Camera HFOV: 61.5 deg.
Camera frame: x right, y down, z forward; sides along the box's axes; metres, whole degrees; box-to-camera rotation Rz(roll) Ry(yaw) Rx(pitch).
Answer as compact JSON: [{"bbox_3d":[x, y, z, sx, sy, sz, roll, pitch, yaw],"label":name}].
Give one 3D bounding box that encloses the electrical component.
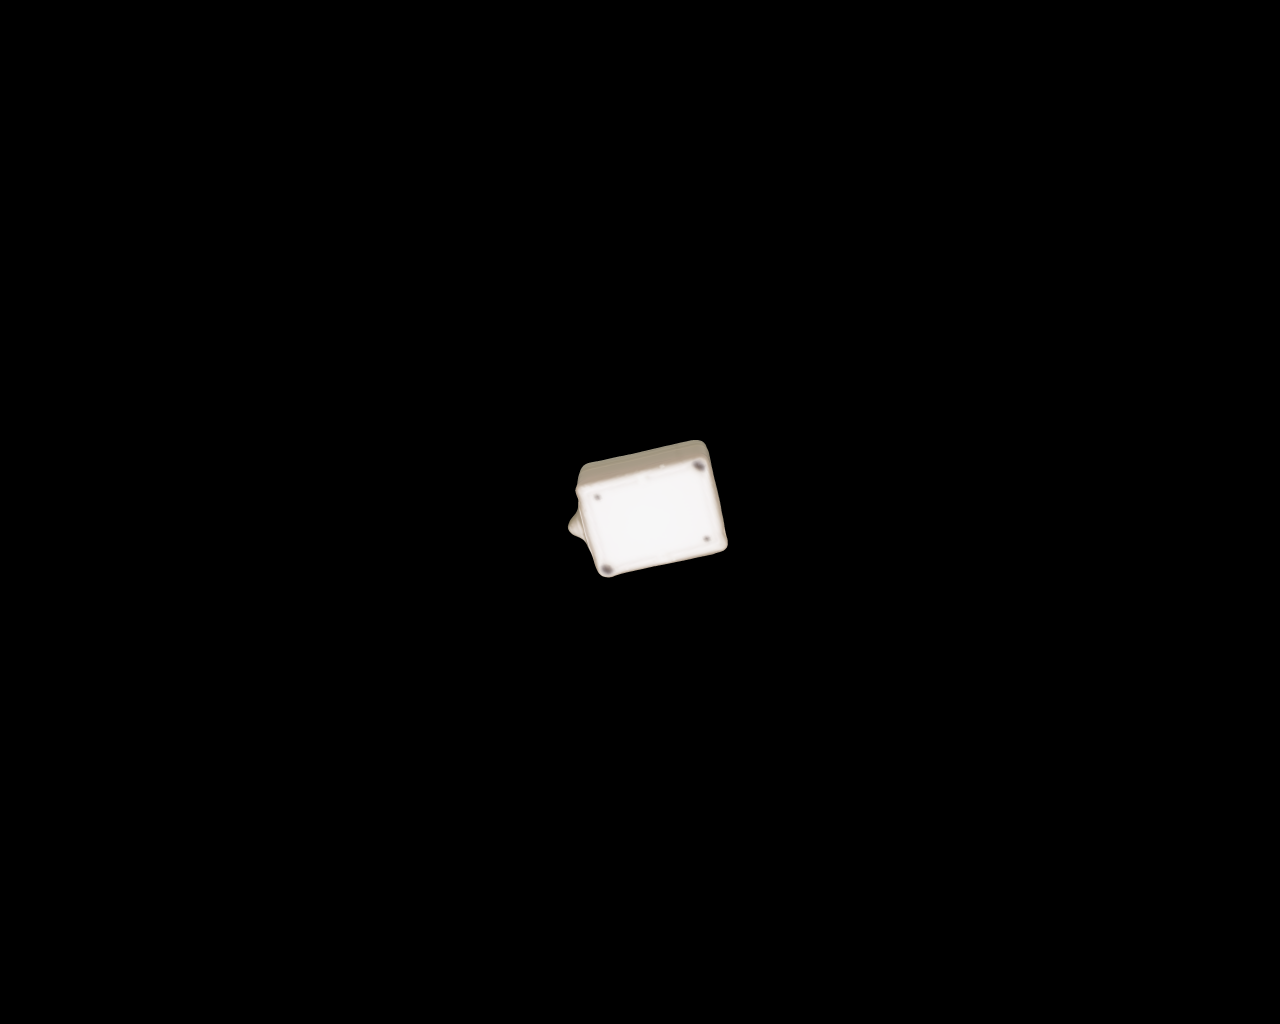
[{"bbox_3d":[0.001,-0.003,0.650,0.096,0.061,0.061,-13,16,4],"label":"electrical component"}]
